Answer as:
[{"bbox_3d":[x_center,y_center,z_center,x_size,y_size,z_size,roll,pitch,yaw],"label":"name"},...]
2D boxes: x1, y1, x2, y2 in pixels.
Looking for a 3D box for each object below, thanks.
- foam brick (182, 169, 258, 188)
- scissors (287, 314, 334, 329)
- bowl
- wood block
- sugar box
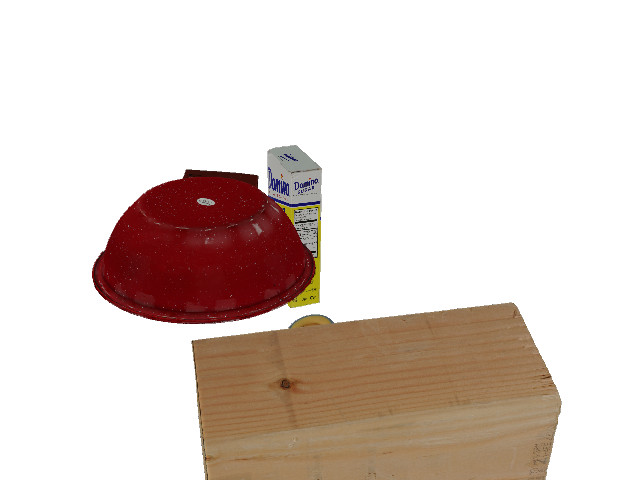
[{"bbox_3d":[-0.103,-0.036,1.082,0.078,0.051,0.053,5,31,1],"label":"foam brick"},{"bbox_3d":[-0.038,0.113,0.939,0.201,0.016,0.096,-19,35,-29],"label":"scissors"},{"bbox_3d":[-0.083,-0.003,0.764,0.162,0.055,0.162,1,26,-1],"label":"bowl"},{"bbox_3d":[0.029,0.109,0.656,0.206,0.090,0.091,-6,38,-8],"label":"wood block"},{"bbox_3d":[-0.033,-0.017,1.291,0.048,0.176,0.093,-10,25,-18],"label":"sugar box"}]
